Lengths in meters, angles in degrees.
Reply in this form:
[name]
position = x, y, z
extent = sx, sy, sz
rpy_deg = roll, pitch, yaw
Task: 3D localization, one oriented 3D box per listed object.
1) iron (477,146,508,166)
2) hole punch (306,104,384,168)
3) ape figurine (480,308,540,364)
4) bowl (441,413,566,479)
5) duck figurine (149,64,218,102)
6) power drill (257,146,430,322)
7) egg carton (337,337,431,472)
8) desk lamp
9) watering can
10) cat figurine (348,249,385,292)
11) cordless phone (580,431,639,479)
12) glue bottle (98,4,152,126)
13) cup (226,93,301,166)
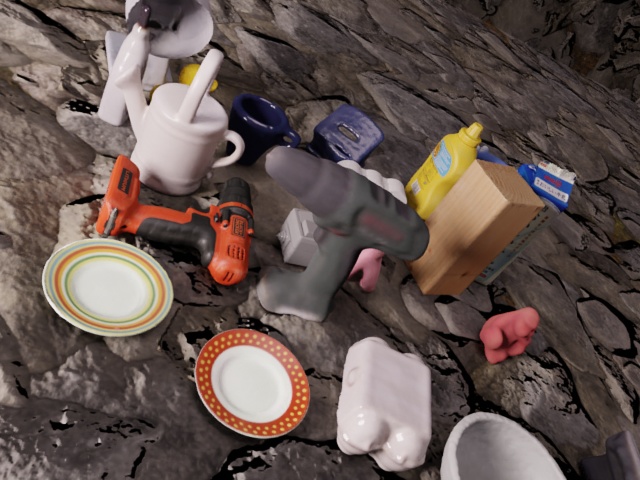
[iron]
position = 0.316, -0.104, 1.109
extent = 0.119, 0.141, 0.257
rpy_deg = 3, 46, -36
[hole punch]
position = 0.047, -0.177, 1.026
extent = 0.108, 0.091, 0.101
rpy_deg = 40, 36, 9
[ape figurine]
position = 0.288, 0.136, 0.855
extent = 0.078, 0.092, 0.076
rpy_deg = 24, 37, -14
[bowl]
position = 0.194, 0.281, 0.628
extent = 0.168, 0.074, 0.167
rpy_deg = 21, 38, -17
[duck figurine]
position = -0.209, -0.236, 0.896
extent = 0.105, 0.086, 0.077
rpy_deg = -3, 50, -40
[power drill]
position = 0.006, 0.002, 0.686
extent = 0.230, 0.208, 0.075
rpy_deg = 15, 40, -25
[egg carton]
position = 0.072, 0.182, 0.650
extent = 0.107, 0.069, 0.150
rpy_deg = 26, 36, -11
[desk lamp]
position = -0.250, -0.332, 0.866
extent = 0.118, 0.213, 0.203
rpy_deg = 6, 44, -33
[watering can]
position = -0.179, -0.162, 0.742
extent = 0.173, 0.194, 0.100
rpy_deg = 12, 41, -28
[cat figurine]
position = 0.082, -0.008, 0.835
extent = 0.067, 0.117, 0.128
rpy_deg = 25, 37, -12
[cordless phone]
position = 0.425, 0.293, 0.702
extent = 0.094, 0.185, 0.147
rpy_deg = 24, 37, -13
[glue bottle]
position = -0.260, -0.245, 0.791
extent = 0.037, 0.173, 0.078
rpy_deg = 24, 37, -14
[cup]
position = -0.094, -0.157, 0.888
extent = 0.118, 0.095, 0.092
rpy_deg = 31, 36, -5
